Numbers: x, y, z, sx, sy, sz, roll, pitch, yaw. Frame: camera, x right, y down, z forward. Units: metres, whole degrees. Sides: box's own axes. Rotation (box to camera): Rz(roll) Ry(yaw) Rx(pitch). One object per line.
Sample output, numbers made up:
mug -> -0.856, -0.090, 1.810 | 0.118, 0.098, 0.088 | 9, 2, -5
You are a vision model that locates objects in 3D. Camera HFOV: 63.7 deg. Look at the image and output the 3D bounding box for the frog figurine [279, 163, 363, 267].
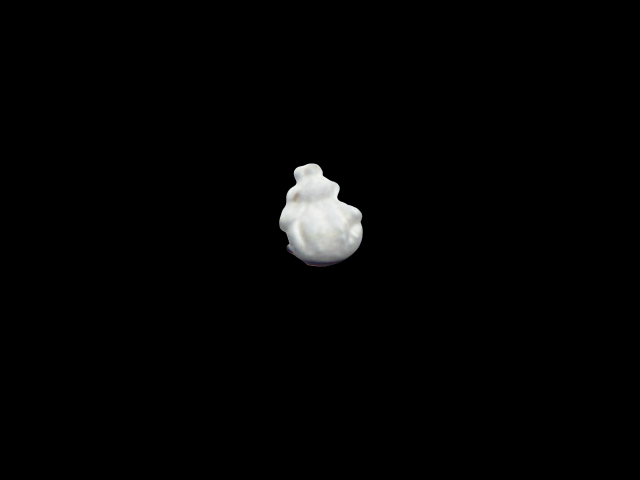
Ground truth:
frog figurine -> 0.003, -0.043, 0.850 | 0.137, 0.157, 0.125 | 3, 23, 7
